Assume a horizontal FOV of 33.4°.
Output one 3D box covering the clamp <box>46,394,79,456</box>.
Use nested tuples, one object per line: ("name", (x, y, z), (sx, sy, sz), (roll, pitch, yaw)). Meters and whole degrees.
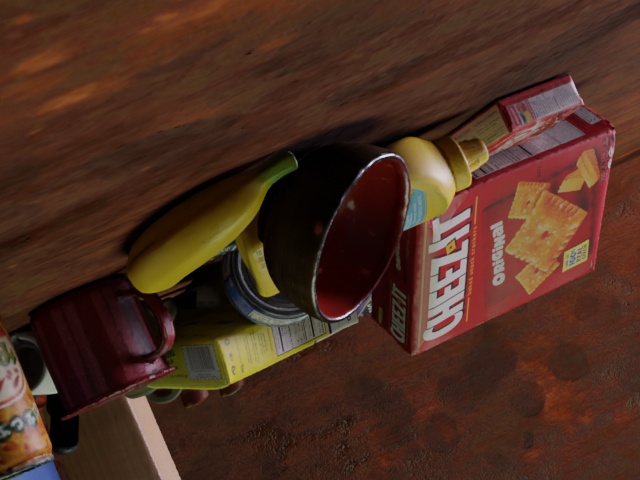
("clamp", (-0.233, 0.122, 0.997), (0.039, 0.120, 0.172), (18, -179, -20))

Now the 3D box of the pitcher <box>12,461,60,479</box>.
("pitcher", (-0.275, 0.182, 0.810), (0.149, 0.145, 0.243), (-34, 156, -26))

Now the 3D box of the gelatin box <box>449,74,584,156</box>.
("gelatin box", (0.149, -0.090, 0.829), (0.073, 0.030, 0.089), (-22, 174, -25))

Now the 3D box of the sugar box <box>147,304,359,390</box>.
("sugar box", (-0.056, 0.076, 0.894), (0.094, 0.048, 0.175), (-5, -168, 39))

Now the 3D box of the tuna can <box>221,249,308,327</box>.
("tuna can", (-0.032, 0.023, 0.829), (0.086, 0.086, 0.034), (-22, 172, -22))

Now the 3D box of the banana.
("banana", (-0.083, 0.003, 0.664), (0.069, 0.037, 0.198), (-20, 173, -37))

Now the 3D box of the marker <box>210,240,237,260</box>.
("marker", (-0.073, 0.002, 0.793), (0.121, 0.020, 0.020), (-23, 175, -18))

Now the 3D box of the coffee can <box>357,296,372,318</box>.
("coffee can", (0.048, 0.014, 1.020), (0.140, 0.103, 0.103), (-25, 175, -2))

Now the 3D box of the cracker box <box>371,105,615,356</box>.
("cracker box", (0.151, -0.012, 0.928), (0.213, 0.072, 0.164), (-23, 133, -24))

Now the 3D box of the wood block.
("wood block", (-0.223, 0.207, 1.127), (0.090, 0.206, 0.091), (-25, 175, 0))

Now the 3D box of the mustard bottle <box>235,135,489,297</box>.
("mustard bottle", (0.033, -0.026, 0.764), (0.191, 0.058, 0.096), (-24, 157, -7))

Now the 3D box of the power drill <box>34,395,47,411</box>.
("power drill", (-0.340, 0.160, 0.943), (0.187, 0.057, 0.185), (-23, 174, -22))

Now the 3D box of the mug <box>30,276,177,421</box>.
("mug", (-0.156, 0.074, 0.793), (0.117, 0.081, 0.093), (-28, 174, 33))
